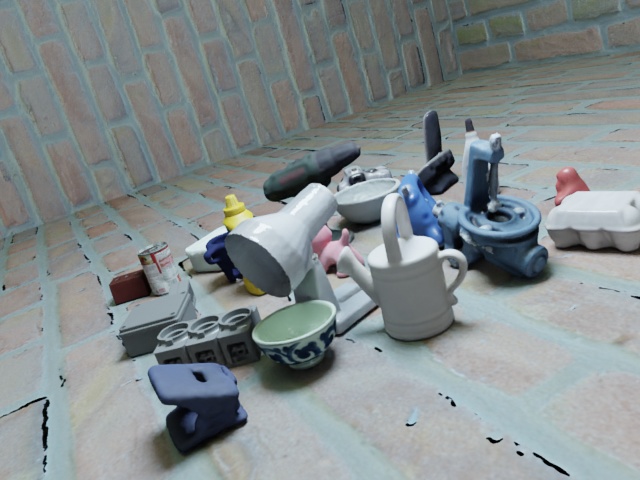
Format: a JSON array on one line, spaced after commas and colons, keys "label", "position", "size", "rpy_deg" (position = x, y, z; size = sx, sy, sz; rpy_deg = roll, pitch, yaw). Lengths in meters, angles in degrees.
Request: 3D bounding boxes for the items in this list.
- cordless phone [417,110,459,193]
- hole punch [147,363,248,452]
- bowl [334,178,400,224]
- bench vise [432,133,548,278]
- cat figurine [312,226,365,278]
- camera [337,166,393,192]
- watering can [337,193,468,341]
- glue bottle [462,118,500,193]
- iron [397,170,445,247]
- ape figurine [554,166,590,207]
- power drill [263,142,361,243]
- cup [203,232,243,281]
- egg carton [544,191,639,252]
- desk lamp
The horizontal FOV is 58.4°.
[{"label": "cordless phone", "position": [0.261, -0.212, 1.391], "size": [0.093, 0.185, 0.148], "rpy_deg": [-3, 22, 36]}, {"label": "hole punch", "position": [-0.155, 0.190, 0.720], "size": [0.101, 0.091, 0.108], "rpy_deg": [-24, 19, -21]}, {"label": "bowl", "position": [0.112, -0.082, 1.318], "size": [0.167, 0.075, 0.167], "rpy_deg": [-15, 18, 5]}, {"label": "bench vise", "position": [0.238, -0.053, 0.883], "size": [0.206, 0.220, 0.122], "rpy_deg": [2, 26, 44]}, {"label": "cat figurine", "position": [0.010, 0.004, 1.083], "size": [0.127, 0.118, 0.067], "rpy_deg": [0, 25, 42]}, {"label": "camera", "position": [0.107, -0.148, 1.475], "size": [0.143, 0.101, 0.136], "rpy_deg": [-18, 18, -3]}, {"label": "watering can", "position": [0.108, 0.032, 0.787], "size": [0.172, 0.194, 0.101], "rpy_deg": [-15, 18, 5]}, {"label": "glue bottle", "position": [0.339, -0.178, 1.243], "size": [0.077, 0.173, 0.037], "rpy_deg": [4, 27, 47]}, {"label": "iron", "position": [0.184, -0.068, 1.105], "size": [0.118, 0.141, 0.258], "rpy_deg": [-11, 19, 15]}, {"label": "ape figurine", "position": [0.441, -0.086, 1.010], "size": [0.078, 0.092, 0.076], "rpy_deg": [-24, 19, -21]}, {"label": "power drill", "position": [0.001, -0.087, 1.213], "size": [0.229, 0.209, 0.076], "rpy_deg": [-10, 19, 20]}, {"label": "cup", "position": [-0.187, 0.042, 1.182], "size": [0.091, 0.095, 0.118], "rpy_deg": [-4, 22, 33]}, {"label": "egg carton", "position": [0.435, -0.031, 0.889], "size": [0.149, 0.069, 0.107], "rpy_deg": [3, 27, 46]}, {"label": "desk lamp", "position": [-0.020, 0.036, 0.860], "size": [0.117, 0.214, 0.204], "rpy_deg": [4, 27, 47]}]
